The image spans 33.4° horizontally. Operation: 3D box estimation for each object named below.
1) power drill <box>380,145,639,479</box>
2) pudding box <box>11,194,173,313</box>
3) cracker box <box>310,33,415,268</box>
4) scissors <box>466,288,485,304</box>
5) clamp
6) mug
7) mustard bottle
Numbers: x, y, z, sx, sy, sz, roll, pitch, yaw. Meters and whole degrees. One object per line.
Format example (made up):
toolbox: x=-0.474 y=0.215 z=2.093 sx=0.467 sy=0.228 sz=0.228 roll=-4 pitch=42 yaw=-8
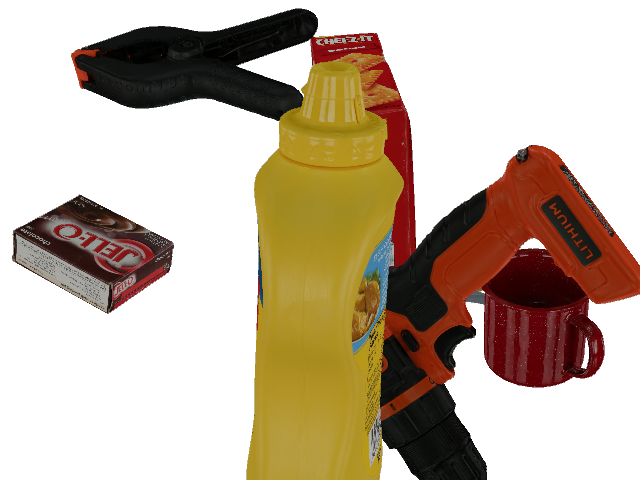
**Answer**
power drill: x=0.095 y=0.047 z=0.637 sx=0.188 sy=0.184 sz=0.057 roll=-36 pitch=-4 yaw=17
pudding box: x=-0.202 y=0.010 z=0.950 sx=0.114 sy=0.039 sz=0.089 roll=24 pitch=33 yaw=20
cracker box: x=0.034 y=-0.070 z=0.913 sx=0.072 sy=0.164 sz=0.213 roll=-5 pitch=26 yaw=0
scissors: x=0.123 y=0.047 z=1.109 sx=0.201 sy=0.016 sz=0.096 roll=-8 pitch=40 yaw=-30
clamp: x=-0.081 y=-0.126 z=0.737 sx=0.171 sy=0.039 sz=0.120 roll=7 pitch=36 yaw=11
mug: x=0.181 y=0.069 z=0.857 sx=0.093 sy=0.081 sz=0.117 roll=-23 pitch=35 yaw=-29
mustard bottle: x=0.002 y=0.023 z=0.436 sx=0.058 sy=0.192 sz=0.096 roll=8 pitch=25 yaw=10
